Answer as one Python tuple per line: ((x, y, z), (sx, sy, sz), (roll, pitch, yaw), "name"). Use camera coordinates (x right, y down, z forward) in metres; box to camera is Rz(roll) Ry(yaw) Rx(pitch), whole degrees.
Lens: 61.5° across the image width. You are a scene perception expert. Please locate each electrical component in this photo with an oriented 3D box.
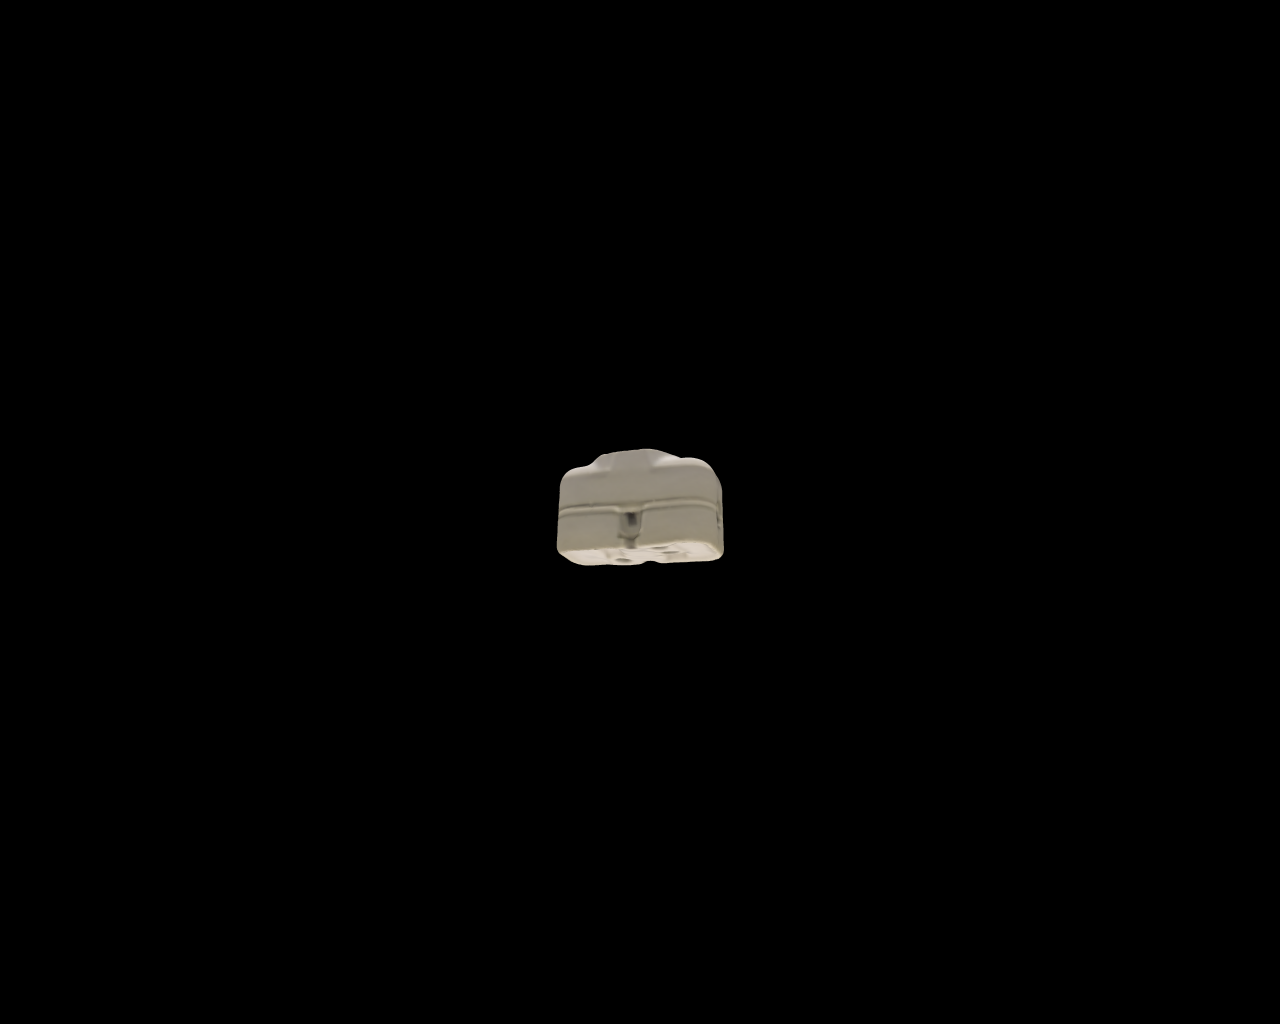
((0.001, -0.003, 0.650), (0.095, 0.059, 0.053), (-4, -15, 14), "electrical component")
